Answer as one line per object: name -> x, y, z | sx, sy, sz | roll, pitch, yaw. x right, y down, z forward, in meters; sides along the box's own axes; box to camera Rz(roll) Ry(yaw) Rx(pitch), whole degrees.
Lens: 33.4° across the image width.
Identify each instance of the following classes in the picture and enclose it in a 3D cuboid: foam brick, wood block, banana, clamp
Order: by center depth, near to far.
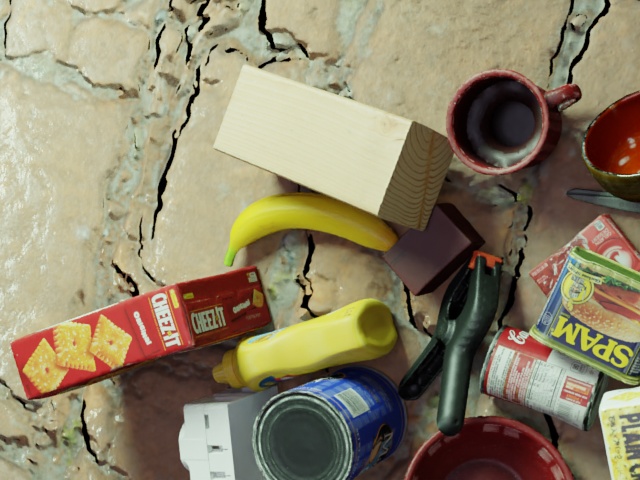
clamp -> 0.124, 0.093, 1.010 | 0.120, 0.039, 0.171 | 8, 76, 65
wood block -> 0.011, -0.090, 1.011 | 0.206, 0.090, 0.091 | 24, 95, 35
foam brick -> 0.109, 0.008, 1.019 | 0.078, 0.051, 0.053 | -45, 74, 21
banana -> -0.015, -0.016, 1.087 | 0.198, 0.037, 0.069 | -5, 107, 27

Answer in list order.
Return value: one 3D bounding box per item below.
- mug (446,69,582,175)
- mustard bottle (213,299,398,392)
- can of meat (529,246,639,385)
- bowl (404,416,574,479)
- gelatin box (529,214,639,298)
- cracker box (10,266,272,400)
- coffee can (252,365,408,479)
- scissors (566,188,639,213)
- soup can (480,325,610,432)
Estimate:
mug -> 0.180, -0.110, 0.960 | 0.117, 0.081, 0.093 | -28, 81, 25
mustard bottle -> -0.025, 0.111, 1.064 | 0.192, 0.096, 0.058 | -19, 85, 25
can of meat -> 0.246, 0.064, 0.922 | 0.102, 0.057, 0.084 | 26, 105, 15
bowl -> 0.155, 0.247, 0.990 | 0.162, 0.055, 0.162 | -1, 74, 3
gelatin box -> 0.247, 0.031, 0.966 | 0.089, 0.030, 0.073 | -42, 77, 22
cracker box -> -0.181, 0.095, 1.101 | 0.214, 0.164, 0.072 | -19, 87, 25
coffee can -> 0.013, 0.182, 1.027 | 0.103, 0.140, 0.103 | 2, 94, 25
scissors -> 0.326, -0.041, 0.931 | 0.202, 0.016, 0.096 | 27, 106, 21
soup can -> 0.205, 0.126, 0.971 | 0.102, 0.068, 0.068 | 19, 101, 23
